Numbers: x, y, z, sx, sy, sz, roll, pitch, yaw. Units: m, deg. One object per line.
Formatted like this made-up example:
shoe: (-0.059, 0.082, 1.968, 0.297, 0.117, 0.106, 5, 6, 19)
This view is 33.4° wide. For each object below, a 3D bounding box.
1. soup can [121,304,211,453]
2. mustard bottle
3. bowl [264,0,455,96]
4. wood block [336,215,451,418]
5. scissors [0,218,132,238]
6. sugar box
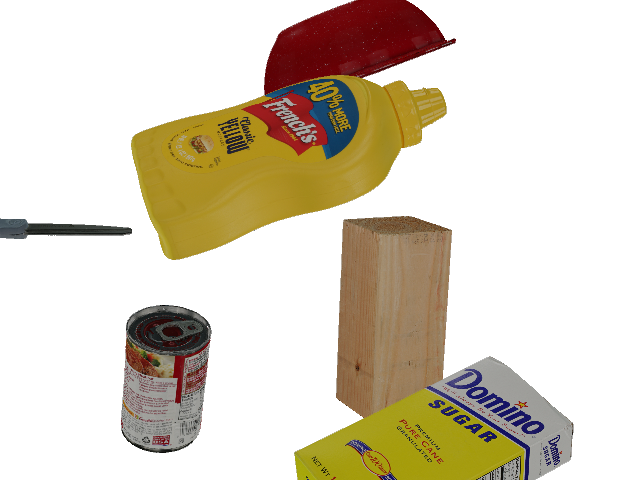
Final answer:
soup can: (-0.127, 0.114, 0.873, 0.068, 0.102, 0.068, 7, 28, -4)
mustard bottle: (-0.015, -0.056, 0.653, 0.191, 0.058, 0.096, -18, 42, -4)
bowl: (0.019, -0.150, 0.825, 0.162, 0.055, 0.162, -20, 7, 2)
wood block: (0.078, 0.083, 1.166, 0.090, 0.206, 0.091, -4, 13, -26)
scissors: (-0.267, -0.003, 0.882, 0.202, 0.016, 0.096, 7, 24, 7)
sugar box: (0.080, 0.151, 0.750, 0.176, 0.048, 0.093, -25, 40, -21)
